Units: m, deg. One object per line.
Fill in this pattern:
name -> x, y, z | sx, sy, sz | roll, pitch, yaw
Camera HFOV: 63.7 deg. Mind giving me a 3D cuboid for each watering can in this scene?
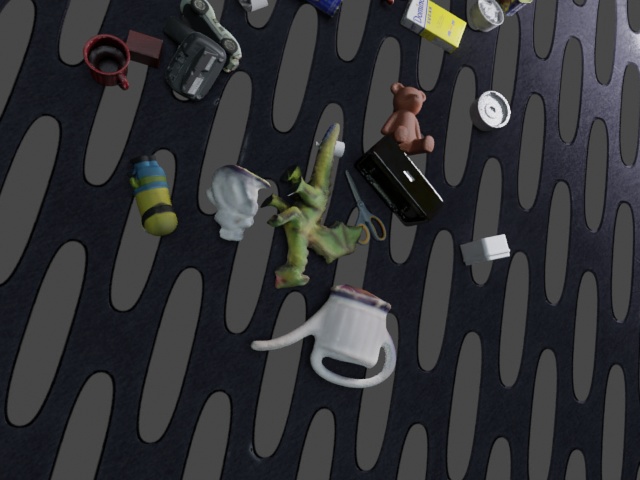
watering can -> 0.031, 0.208, 1.189 | 0.346, 0.103, 0.227 | 21, 74, -15

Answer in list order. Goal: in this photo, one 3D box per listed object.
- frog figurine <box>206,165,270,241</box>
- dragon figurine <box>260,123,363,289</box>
frog figurine -> -0.201, -0.084, 1.160 | 0.138, 0.121, 0.160 | 23, 82, 19
dragon figurine -> 0.004, -0.063, 1.246 | 0.240, 0.122, 0.415 | 43, 73, -22
